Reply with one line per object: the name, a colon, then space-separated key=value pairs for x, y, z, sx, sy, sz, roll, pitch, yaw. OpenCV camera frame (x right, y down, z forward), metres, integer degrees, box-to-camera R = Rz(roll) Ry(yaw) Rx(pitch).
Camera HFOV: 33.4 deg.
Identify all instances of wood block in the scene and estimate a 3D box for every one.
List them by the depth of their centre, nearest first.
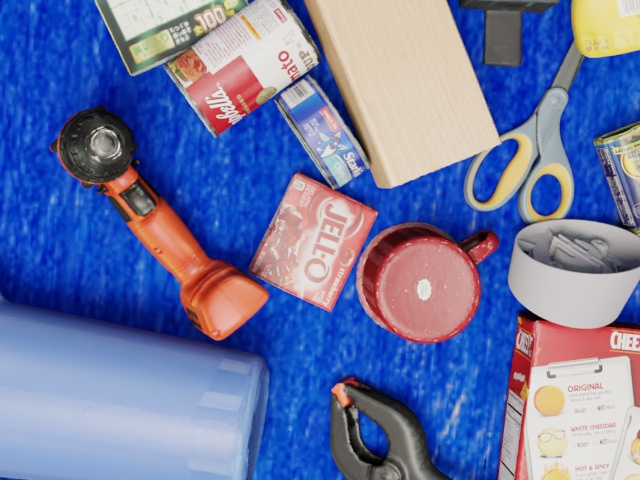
wood block: x=0.051 y=-0.150 z=0.806 sx=0.091 sy=0.090 sz=0.206 roll=-22 pitch=94 yaw=-2

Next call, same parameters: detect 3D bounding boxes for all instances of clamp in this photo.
clamp: x=0.054 y=0.193 z=0.844 sx=0.120 sy=0.039 sz=0.171 roll=-42 pitch=75 yaw=14

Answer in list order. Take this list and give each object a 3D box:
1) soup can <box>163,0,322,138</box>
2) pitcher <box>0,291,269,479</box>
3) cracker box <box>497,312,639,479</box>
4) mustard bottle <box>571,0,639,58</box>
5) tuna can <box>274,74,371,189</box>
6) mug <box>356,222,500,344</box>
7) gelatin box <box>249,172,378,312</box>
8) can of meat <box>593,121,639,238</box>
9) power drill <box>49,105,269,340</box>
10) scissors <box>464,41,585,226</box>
soup can: x=-0.059 y=-0.134 z=0.812 sx=0.102 sy=0.068 sz=0.068 roll=-35 pitch=95 yaw=-1
pitcher: x=-0.166 y=0.130 z=0.778 sx=0.243 sy=0.145 sz=0.149 roll=9 pitch=135 yaw=4
cracker box: x=0.229 y=0.172 z=0.848 sx=0.164 sy=0.072 sz=0.214 roll=6 pitch=93 yaw=-5
mustard bottle: x=0.221 y=-0.237 z=0.781 sx=0.096 sy=0.058 sz=0.191 roll=-11 pitch=105 yaw=11
tuna can: x=0.001 y=-0.081 z=0.810 sx=0.034 sy=0.086 sz=0.086 roll=-34 pitch=95 yaw=0
mug: x=0.088 y=0.029 z=0.824 sx=0.117 sy=0.081 sz=0.093 roll=-30 pitch=95 yaw=-1
gelatin box: x=-0.005 y=0.001 z=0.843 sx=0.073 sy=0.030 sz=0.089 roll=26 pitch=93 yaw=-5
can of meat: x=0.276 y=-0.057 z=0.842 sx=0.102 sy=0.057 sz=0.084 roll=-20 pitch=93 yaw=-2
power drill: x=-0.117 y=-0.016 z=0.769 sx=0.057 sy=0.185 sz=0.187 roll=-40 pitch=104 yaw=-8
scissors: x=0.198 y=-0.094 z=0.854 sx=0.096 sy=0.016 sz=0.202 roll=41 pitch=92 yaw=-7
